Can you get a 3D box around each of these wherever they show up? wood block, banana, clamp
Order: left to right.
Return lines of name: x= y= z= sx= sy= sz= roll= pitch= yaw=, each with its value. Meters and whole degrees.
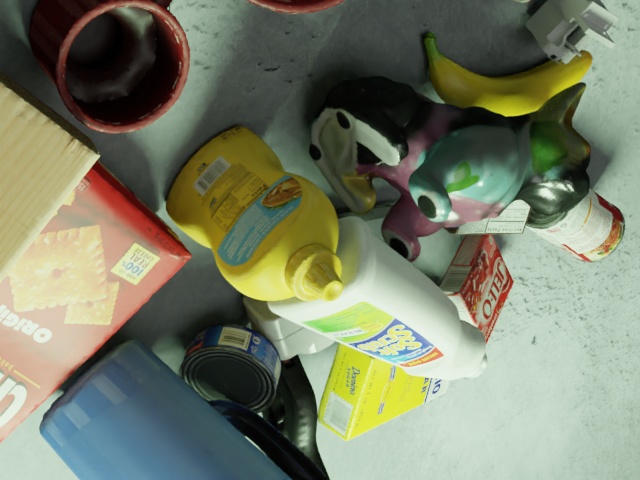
wood block: x=-0.237 y=-0.004 z=0.657 sx=0.090 sy=0.090 sz=0.206 roll=38 pitch=90 yaw=-20
clamp: x=-0.021 y=0.183 z=0.981 sx=0.039 sy=0.120 sz=0.171 roll=-19 pitch=113 yaw=-36
banana: x=0.170 y=-0.143 z=0.964 sx=0.197 sy=0.037 sz=0.070 roll=-2 pitch=120 yaw=-34

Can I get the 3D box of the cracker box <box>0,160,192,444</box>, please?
cracker box: x=-0.225 y=0.029 z=0.777 sx=0.213 sy=0.072 sz=0.164 roll=-45 pitch=132 yaw=-2

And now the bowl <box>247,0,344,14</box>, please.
bowl: x=-0.019 y=-0.245 z=0.750 sx=0.161 sy=0.055 sz=0.162 roll=-11 pitch=119 yaw=-21

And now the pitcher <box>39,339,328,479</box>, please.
pitcher: x=-0.100 y=0.193 z=0.862 sx=0.145 sy=0.149 sz=0.243 roll=-44 pitch=88 yaw=-5

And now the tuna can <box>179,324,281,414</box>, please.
tuna can: x=-0.077 y=0.113 z=0.928 sx=0.086 sy=0.033 sz=0.086 roll=6 pitch=130 yaw=7

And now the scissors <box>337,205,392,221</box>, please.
scissors: x=-0.006 y=0.001 z=0.949 sx=0.201 sy=0.016 sz=0.096 roll=5 pitch=116 yaw=-36

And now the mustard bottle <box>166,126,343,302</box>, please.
mustard bottle: x=-0.040 y=-0.009 z=0.798 sx=0.096 sy=0.192 sz=0.058 roll=-46 pitch=133 yaw=-1

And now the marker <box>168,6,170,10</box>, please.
marker: x=-0.117 y=-0.159 z=0.769 sx=0.020 sy=0.020 sz=0.121 roll=-12 pitch=124 yaw=-29

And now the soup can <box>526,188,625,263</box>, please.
soup can: x=0.252 y=-0.025 z=1.075 sx=0.102 sy=0.069 sz=0.068 roll=27 pitch=100 yaw=-41

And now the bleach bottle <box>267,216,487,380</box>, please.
bleach bottle: x=0.070 y=0.065 z=0.888 sx=0.103 sy=0.068 sz=0.250 roll=-20 pitch=146 yaw=34

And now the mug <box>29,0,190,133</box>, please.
mug: x=-0.140 y=-0.140 z=0.722 sx=0.093 sy=0.082 sz=0.117 roll=30 pitch=98 yaw=-42

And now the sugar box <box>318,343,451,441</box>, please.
sugar box: x=0.075 y=0.123 z=1.027 sx=0.175 sy=0.048 sz=0.093 roll=-12 pitch=125 yaw=-49

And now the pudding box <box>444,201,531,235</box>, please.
pudding box: x=0.167 y=-0.060 z=1.014 sx=0.089 sy=0.039 sz=0.114 roll=-2 pitch=119 yaw=-34

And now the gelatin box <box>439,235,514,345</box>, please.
gelatin box: x=0.154 y=0.046 z=1.045 sx=0.089 sy=0.030 sz=0.073 roll=-58 pitch=131 yaw=-36
